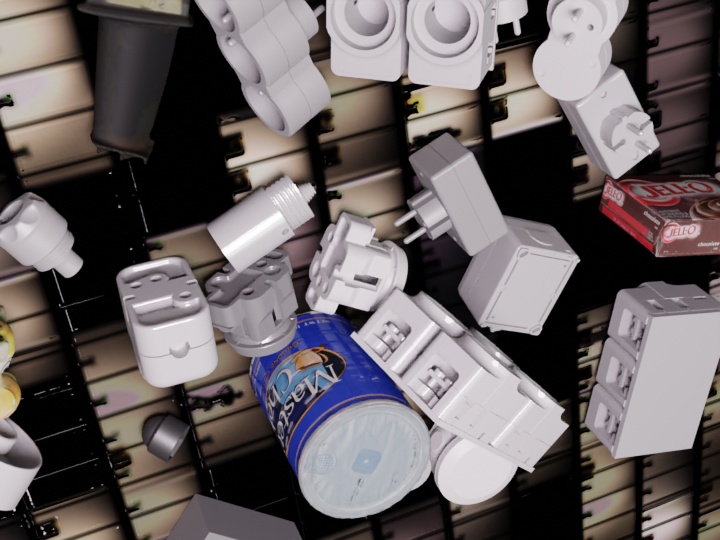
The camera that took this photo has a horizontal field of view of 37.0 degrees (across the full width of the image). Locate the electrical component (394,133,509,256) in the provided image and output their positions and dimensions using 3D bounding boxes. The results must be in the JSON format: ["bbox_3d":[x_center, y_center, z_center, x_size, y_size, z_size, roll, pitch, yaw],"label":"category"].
[{"bbox_3d":[0.062,-0.049,0.844,0.076,0.047,0.083,-33,124,-3],"label":"electrical component"}]

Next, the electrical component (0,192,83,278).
[{"bbox_3d":[-0.219,-0.020,0.744,0.043,0.043,0.062,-40,125,1],"label":"electrical component"}]

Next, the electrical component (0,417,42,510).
[{"bbox_3d":[-0.282,0.133,0.770,0.099,0.099,0.064,37,92,-34],"label":"electrical component"}]

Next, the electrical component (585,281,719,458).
[{"bbox_3d":[0.273,0.092,1.001,0.089,0.061,0.150,-3,117,-22],"label":"electrical component"}]

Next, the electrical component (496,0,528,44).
[{"bbox_3d":[0.100,-0.204,0.778,0.077,0.044,0.079,-22,123,-11],"label":"electrical component"}]

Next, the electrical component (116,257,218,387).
[{"bbox_3d":[-0.139,0.040,0.778,0.054,0.095,0.059,-14,121,-15],"label":"electrical component"}]

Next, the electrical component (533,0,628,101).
[{"bbox_3d":[0.161,-0.185,0.778,0.052,0.073,0.138,22,129,13],"label":"electrical component"}]

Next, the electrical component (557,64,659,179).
[{"bbox_3d":[0.206,-0.114,0.853,0.047,0.075,0.083,-38,124,0],"label":"electrical component"}]

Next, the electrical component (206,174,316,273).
[{"bbox_3d":[-0.069,-0.038,0.797,0.081,0.043,0.043,-35,124,-2],"label":"electrical component"}]

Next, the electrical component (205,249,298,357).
[{"bbox_3d":[-0.080,0.028,0.816,0.078,0.058,0.057,-44,135,-40],"label":"electrical component"}]

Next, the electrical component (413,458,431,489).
[{"bbox_3d":[0.033,0.160,0.940,0.045,0.055,0.045,-10,120,-18],"label":"electrical component"}]

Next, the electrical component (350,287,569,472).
[{"bbox_3d":[0.088,0.088,0.860,0.060,0.105,0.186,-49,144,4],"label":"electrical component"}]

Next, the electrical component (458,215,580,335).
[{"bbox_3d":[0.126,0.007,0.898,0.062,0.061,0.096,9,120,-27],"label":"electrical component"}]

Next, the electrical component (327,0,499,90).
[{"bbox_3d":[0.038,-0.218,0.704,0.105,0.060,0.186,9,119,14],"label":"electrical component"}]

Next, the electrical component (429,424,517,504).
[{"bbox_3d":[0.099,0.167,0.974,0.080,0.051,0.080,-10,120,-18],"label":"electrical component"}]

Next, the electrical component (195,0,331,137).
[{"bbox_3d":[-0.053,-0.163,0.722,0.074,0.052,0.138,-43,137,-17],"label":"electrical component"}]

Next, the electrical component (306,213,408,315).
[{"bbox_3d":[0.000,0.000,0.839,0.057,0.058,0.078,16,109,-26],"label":"electrical component"}]
